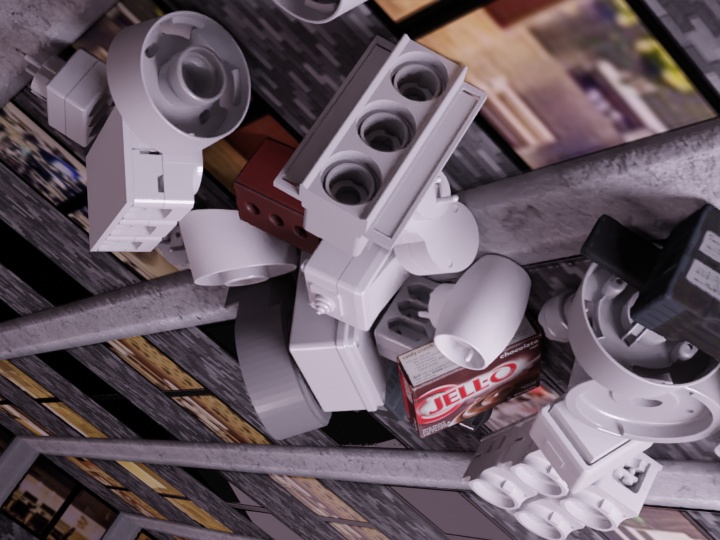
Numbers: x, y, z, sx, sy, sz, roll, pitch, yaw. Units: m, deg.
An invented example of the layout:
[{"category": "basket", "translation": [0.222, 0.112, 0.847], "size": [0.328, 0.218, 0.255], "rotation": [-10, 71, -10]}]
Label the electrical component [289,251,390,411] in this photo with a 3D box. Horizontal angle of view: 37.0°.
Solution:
[{"category": "electrical component", "translation": [-0.015, 0.048, 0.908], "size": [0.056, 0.108, 0.108], "rotation": [-5, 143, 14]}]

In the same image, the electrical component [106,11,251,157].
[{"category": "electrical component", "translation": [-0.126, -0.129, 0.748], "size": [0.064, 0.099, 0.099], "rotation": [-10, 132, 47]}]

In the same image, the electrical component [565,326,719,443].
[{"category": "electrical component", "translation": [0.202, 0.073, 0.757], "size": [0.108, 0.060, 0.108], "rotation": [11, 152, 6]}]

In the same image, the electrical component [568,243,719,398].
[{"category": "electrical component", "translation": [0.181, 0.032, 0.677], "size": [0.099, 0.099, 0.064], "rotation": [30, 161, 6]}]

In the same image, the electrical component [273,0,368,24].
[{"category": "electrical component", "translation": [-0.022, -0.186, 0.588], "size": [0.099, 0.064, 0.099], "rotation": [37, 153, 23]}]

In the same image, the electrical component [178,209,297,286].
[{"category": "electrical component", "translation": [-0.104, -0.021, 0.931], "size": [0.099, 0.064, 0.099], "rotation": [-9, 172, -1]}]

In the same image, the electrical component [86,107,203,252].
[{"category": "electrical component", "translation": [-0.183, -0.076, 0.903], "size": [0.062, 0.089, 0.150], "rotation": [0, 167, -25]}]

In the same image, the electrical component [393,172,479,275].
[{"category": "electrical component", "translation": [0.037, -0.052, 0.745], "size": [0.138, 0.052, 0.074], "rotation": [45, 152, -25]}]

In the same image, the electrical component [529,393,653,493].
[{"category": "electrical component", "translation": [0.189, 0.117, 0.832], "size": [0.061, 0.096, 0.061], "rotation": [55, 163, 23]}]

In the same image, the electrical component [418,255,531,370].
[{"category": "electrical component", "translation": [0.079, 0.030, 0.813], "size": [0.079, 0.077, 0.043], "rotation": [6, 144, 44]}]

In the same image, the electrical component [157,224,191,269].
[{"category": "electrical component", "translation": [-0.158, -0.024, 1.000], "size": [0.077, 0.044, 0.079], "rotation": [19, -166, 27]}]

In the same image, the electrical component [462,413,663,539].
[{"category": "electrical component", "translation": [0.181, 0.194, 1.010], "size": [0.105, 0.060, 0.186], "rotation": [35, 155, -4]}]

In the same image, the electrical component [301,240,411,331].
[{"category": "electrical component", "translation": [0.000, 0.000, 0.828], "size": [0.061, 0.096, 0.061], "rotation": [24, 153, 17]}]

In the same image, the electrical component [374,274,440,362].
[{"category": "electrical component", "translation": [0.051, 0.054, 0.902], "size": [0.047, 0.065, 0.076], "rotation": [23, 153, 20]}]

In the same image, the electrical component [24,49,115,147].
[{"category": "electrical component", "translation": [-0.247, -0.153, 0.897], "size": [0.077, 0.047, 0.065], "rotation": [33, 155, 0]}]

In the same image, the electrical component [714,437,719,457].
[{"category": "electrical component", "translation": [0.295, 0.098, 0.711], "size": [0.078, 0.057, 0.113], "rotation": [28, 154, 10]}]

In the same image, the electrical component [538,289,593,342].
[{"category": "electrical component", "translation": [0.157, 0.030, 0.775], "size": [0.035, 0.035, 0.061], "rotation": [36, 152, -8]}]

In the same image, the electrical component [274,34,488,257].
[{"category": "electrical component", "translation": [0.013, -0.073, 0.654], "size": [0.079, 0.121, 0.063], "rotation": [30, 158, 7]}]
